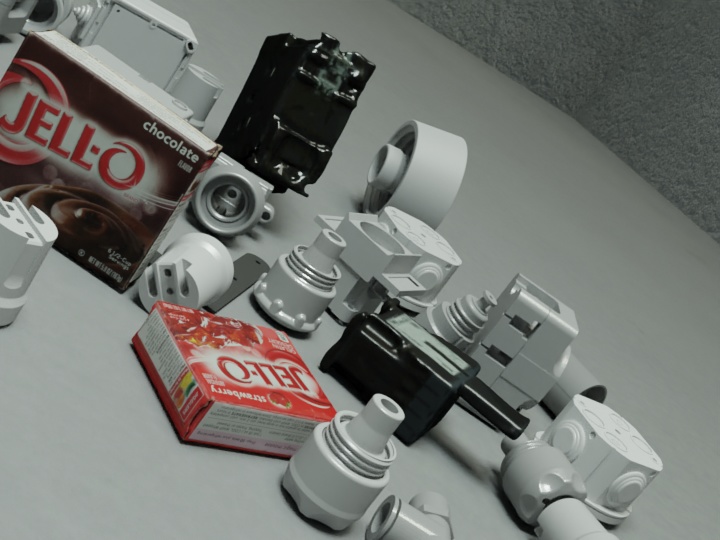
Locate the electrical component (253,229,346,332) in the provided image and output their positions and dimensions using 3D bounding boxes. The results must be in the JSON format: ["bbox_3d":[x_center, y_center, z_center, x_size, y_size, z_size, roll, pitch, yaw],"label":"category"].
[{"bbox_3d":[-0.032,0.004,0.662,0.048,0.062,0.048,32,18,-12],"label":"electrical component"}]

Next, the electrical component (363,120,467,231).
[{"bbox_3d":[0.042,-0.083,0.964,0.060,0.108,0.108,24,20,-18],"label":"electrical component"}]

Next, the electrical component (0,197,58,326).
[{"bbox_3d":[-0.159,-0.005,0.471,0.040,0.046,0.040,32,17,-11],"label":"electrical component"}]

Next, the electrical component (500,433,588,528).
[{"bbox_3d":[0.105,0.123,0.646,0.043,0.043,0.062,25,19,-32],"label":"electrical component"}]

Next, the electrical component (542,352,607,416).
[{"bbox_3d":[0.151,0.080,0.846,0.043,0.043,0.081,17,25,-46],"label":"electrical component"}]

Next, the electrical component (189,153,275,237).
[{"bbox_3d":[-0.088,-0.049,0.728,0.066,0.048,0.055,33,10,-9],"label":"electrical component"}]

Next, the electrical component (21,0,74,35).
[{"bbox_3d":[-0.249,-0.208,0.837,0.045,0.045,0.055,31,17,-16],"label":"electrical component"}]

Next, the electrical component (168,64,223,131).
[{"bbox_3d":[-0.135,-0.136,0.860,0.040,0.046,0.040,32,17,-12],"label":"electrical component"}]

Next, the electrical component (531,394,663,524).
[{"bbox_3d":[0.158,0.127,0.722,0.080,0.051,0.080,32,17,-12],"label":"electrical component"}]

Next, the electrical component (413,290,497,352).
[{"bbox_3d":[0.058,0.041,0.723,0.040,0.078,0.040,42,23,-22],"label":"electrical component"}]

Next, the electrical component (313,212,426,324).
[{"bbox_3d":[0.000,0.000,0.732,0.081,0.063,0.042,43,20,22],"label":"electrical component"}]

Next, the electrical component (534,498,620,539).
[{"bbox_3d":[0.123,0.156,0.602,0.040,0.040,0.046,26,14,-29],"label":"electrical component"}]

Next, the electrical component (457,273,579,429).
[{"bbox_3d":[0.105,0.058,0.737,0.056,0.089,0.050,35,17,-5],"label":"electrical component"}]

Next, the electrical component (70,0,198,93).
[{"bbox_3d":[-0.190,-0.191,0.874,0.096,0.061,0.061,25,20,-32],"label":"electrical component"}]

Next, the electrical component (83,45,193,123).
[{"bbox_3d":[-0.166,-0.105,0.715,0.100,0.048,0.099,35,17,-3],"label":"electrical component"}]

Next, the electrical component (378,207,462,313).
[{"bbox_3d":[0.035,-0.008,0.840,0.080,0.051,0.080,32,17,-11],"label":"electrical component"}]

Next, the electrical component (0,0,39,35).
[{"bbox_3d":[-0.279,-0.210,0.765,0.089,0.055,0.050,36,17,0],"label":"electrical component"}]

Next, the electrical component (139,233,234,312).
[{"bbox_3d":[-0.095,0.005,0.582,0.040,0.040,0.046,36,22,1],"label":"electrical component"}]

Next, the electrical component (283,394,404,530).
[{"bbox_3d":[-0.004,0.086,0.501,0.043,0.062,0.043,32,17,-12],"label":"electrical component"}]
